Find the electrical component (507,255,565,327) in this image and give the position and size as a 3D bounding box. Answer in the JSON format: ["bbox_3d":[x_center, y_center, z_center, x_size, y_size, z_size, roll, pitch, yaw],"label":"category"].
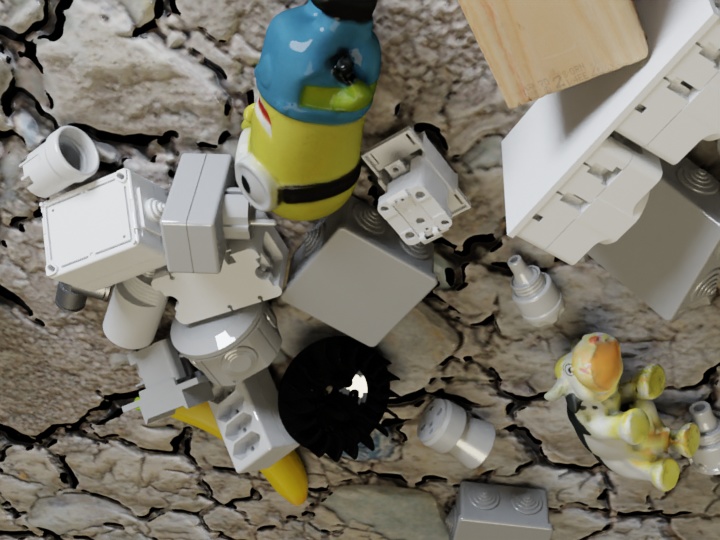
[{"bbox_3d":[0.132,0.014,0.831,0.035,0.035,0.061,-22,123,22],"label":"electrical component"}]

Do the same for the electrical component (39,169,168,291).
[{"bbox_3d":[-0.178,-0.029,0.795,0.096,0.061,0.061,-19,159,20],"label":"electrical component"}]

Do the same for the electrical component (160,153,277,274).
[{"bbox_3d":[-0.096,-0.041,0.772,0.076,0.083,0.047,2,131,3],"label":"electrical component"}]

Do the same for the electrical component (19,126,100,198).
[{"bbox_3d":[-0.219,-0.077,0.781,0.046,0.040,0.040,-25,124,31],"label":"electrical component"}]

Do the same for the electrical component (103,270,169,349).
[{"bbox_3d":[-0.175,0.021,0.858,0.043,0.043,0.081,18,129,-11],"label":"electrical component"}]

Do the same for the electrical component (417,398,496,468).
[{"bbox_3d":[0.084,0.142,0.941,0.055,0.045,0.045,30,127,-19],"label":"electrical component"}]

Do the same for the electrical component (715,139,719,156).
[{"bbox_3d":[0.264,-0.083,0.722,0.045,0.055,0.045,3,131,3],"label":"electrical component"}]

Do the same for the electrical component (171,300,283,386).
[{"bbox_3d":[-0.105,0.048,0.853,0.080,0.080,0.051,-16,133,18],"label":"electrical component"}]

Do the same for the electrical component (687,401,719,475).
[{"bbox_3d":[0.300,0.141,0.922,0.048,0.048,0.062,-18,118,19],"label":"electrical component"}]

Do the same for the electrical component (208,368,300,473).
[{"bbox_3d":[-0.081,0.123,0.926,0.047,0.083,0.076,-40,155,32],"label":"electrical component"}]

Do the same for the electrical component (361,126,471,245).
[{"bbox_3d":[0.040,-0.056,0.760,0.042,0.063,0.081,-28,123,25],"label":"electrical component"}]

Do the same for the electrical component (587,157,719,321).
[{"bbox_3d":[0.214,-0.029,0.751,0.048,0.100,0.099,-22,144,-37],"label":"electrical component"}]

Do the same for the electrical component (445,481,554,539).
[{"bbox_3d":[0.131,0.248,1.025,0.100,0.048,0.099,6,131,-1],"label":"electrical component"}]

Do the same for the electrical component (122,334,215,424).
[{"bbox_3d":[-0.161,0.089,0.901,0.081,0.042,0.063,-23,84,24],"label":"electrical component"}]

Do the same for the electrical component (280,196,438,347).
[{"bbox_3d":[0.000,0.000,0.821,0.100,0.048,0.099,29,127,-19],"label":"electrical component"}]

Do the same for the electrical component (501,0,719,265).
[{"bbox_3d":[0.171,-0.102,0.681,0.060,0.105,0.186,27,128,-17],"label":"electrical component"}]

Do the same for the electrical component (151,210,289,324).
[{"bbox_3d":[-0.105,-0.005,0.822,0.089,0.055,0.050,-17,127,19],"label":"electrical component"}]
